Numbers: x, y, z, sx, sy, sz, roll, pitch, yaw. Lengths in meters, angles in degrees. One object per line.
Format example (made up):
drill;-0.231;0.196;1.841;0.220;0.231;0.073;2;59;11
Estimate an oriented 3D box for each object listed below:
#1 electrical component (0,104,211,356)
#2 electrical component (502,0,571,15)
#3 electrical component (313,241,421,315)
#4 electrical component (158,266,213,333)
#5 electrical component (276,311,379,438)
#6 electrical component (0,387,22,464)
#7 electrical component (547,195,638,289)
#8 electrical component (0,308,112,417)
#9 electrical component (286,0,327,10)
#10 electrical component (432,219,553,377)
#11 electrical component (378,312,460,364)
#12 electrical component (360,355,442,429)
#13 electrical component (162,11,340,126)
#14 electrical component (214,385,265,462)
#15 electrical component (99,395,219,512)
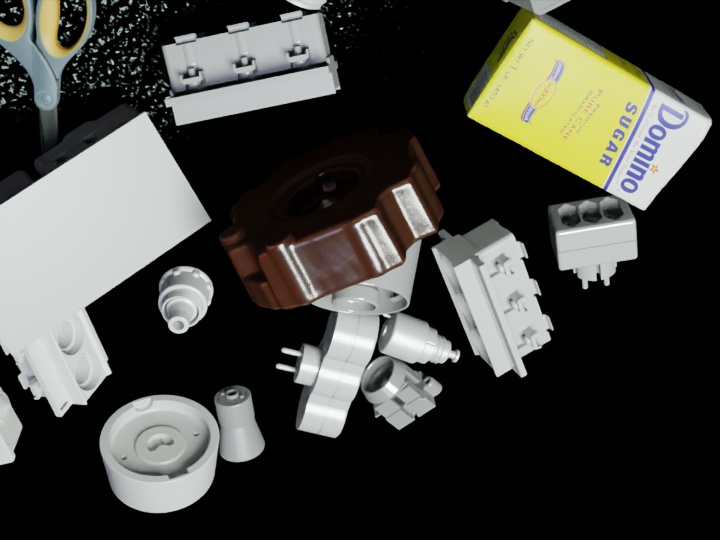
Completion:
electrical component;-0.229;-0.036;0.846;0.186;0.060;0.105;-36;121;-13
electrical component;0.161;-0.249;0.729;0.150;0.061;0.089;-28;121;-6
electrical component;0.000;0.000;0.900;0.099;0.064;0.099;5;162;2
electrical component;-0.153;0.030;0.931;0.048;0.062;0.048;-1;123;-1
electrical component;-0.038;0.088;0.976;0.074;0.052;0.138;15;121;-10
electrical component;-0.376;0.140;1.006;0.100;0.048;0.099;-12;122;7
electrical component;0.199;-0.017;0.916;0.066;0.047;0.076;-9;123;5
electrical component;-0.276;0.056;0.944;0.063;0.078;0.121;1;126;25
electrical component;-0.036;-0.223;0.779;0.045;0.045;0.055;21;120;-14
electrical component;0.117;0.022;0.929;0.063;0.078;0.121;-30;121;-8
electrical component;0.053;0.065;0.970;0.078;0.040;0.040;21;120;-14
electrical component;0.033;0.111;0.997;0.066;0.048;0.055;-36;124;20
electrical component;-0.082;-0.153;0.808;0.121;0.078;0.063;-11;103;6
electrical component;-0.116;0.143;1.018;0.044;0.044;0.065;-5;118;2
electrical component;-0.185;0.176;1.001;0.108;0.108;0.060;3;129;-3
